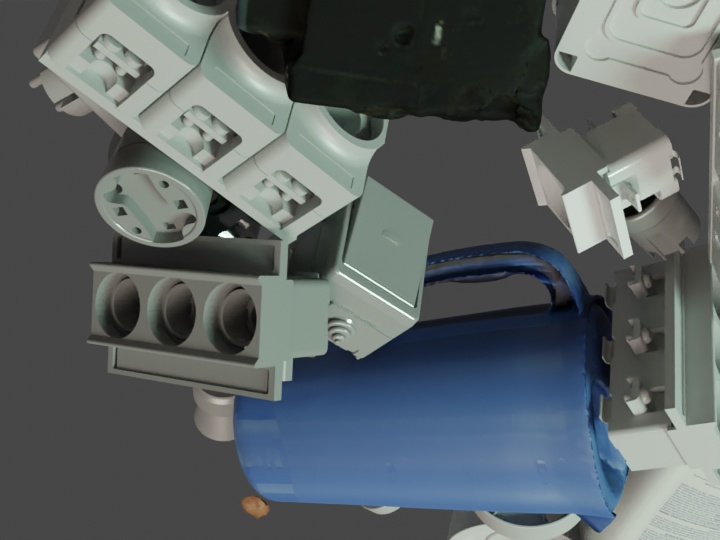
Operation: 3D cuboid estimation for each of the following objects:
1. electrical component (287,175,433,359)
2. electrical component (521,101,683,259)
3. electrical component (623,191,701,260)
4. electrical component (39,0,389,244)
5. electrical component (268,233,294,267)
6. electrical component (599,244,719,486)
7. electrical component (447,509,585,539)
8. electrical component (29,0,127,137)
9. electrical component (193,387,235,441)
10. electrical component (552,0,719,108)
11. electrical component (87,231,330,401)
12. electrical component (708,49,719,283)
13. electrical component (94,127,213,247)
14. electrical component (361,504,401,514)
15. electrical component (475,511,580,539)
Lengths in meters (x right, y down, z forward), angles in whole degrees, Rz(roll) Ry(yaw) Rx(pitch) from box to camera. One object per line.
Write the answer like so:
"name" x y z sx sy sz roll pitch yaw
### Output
"electrical component" 0.000 0.000 0.610 0.062 0.096 0.061 32 135 -24
"electrical component" 0.124 -0.050 0.545 0.064 0.081 0.042 -28 134 -1
"electrical component" 0.159 -0.031 0.585 0.040 0.040 0.046 -23 135 33
"electrical component" -0.061 -0.097 0.516 0.150 0.089 0.062 37 133 -28
"electrical component" -0.043 0.009 0.672 0.040 0.040 0.078 12 139 -2
"electrical component" 0.176 0.051 0.613 0.063 0.121 0.078 -14 134 29
"electrical component" 0.123 0.198 0.840 0.108 0.060 0.108 6 139 5
"electrical component" -0.139 -0.104 0.557 0.077 0.047 0.065 -20 131 31
"electrical component" -0.098 0.090 0.776 0.045 0.045 0.055 9 139 1
"electrical component" 0.135 -0.135 0.456 0.078 0.057 0.113 15 139 -5
"electrical component" -0.080 0.021 0.573 0.121 0.078 0.063 4 -177 36
"electrical component" 0.224 -0.036 0.499 0.105 0.060 0.186 -14 150 10
"electrical component" -0.099 -0.047 0.539 0.055 0.047 0.055 6 139 5
"electrical component" 0.010 0.155 0.827 0.066 0.048 0.055 -19 124 30
"electrical component" 0.117 0.134 0.744 0.099 0.099 0.064 1 145 10
